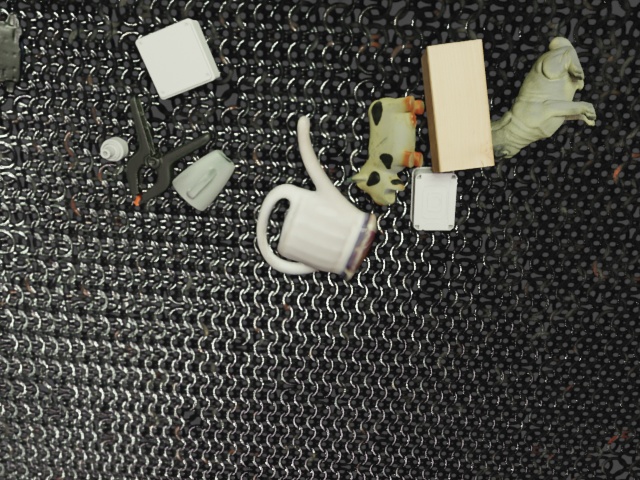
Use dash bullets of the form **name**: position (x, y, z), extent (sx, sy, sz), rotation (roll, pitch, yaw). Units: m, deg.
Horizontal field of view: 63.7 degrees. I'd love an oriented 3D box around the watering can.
- **watering can**: position (0.003, -0.048, 0.959), extent (0.224, 0.106, 0.340), rotation (20, 128, -2)
